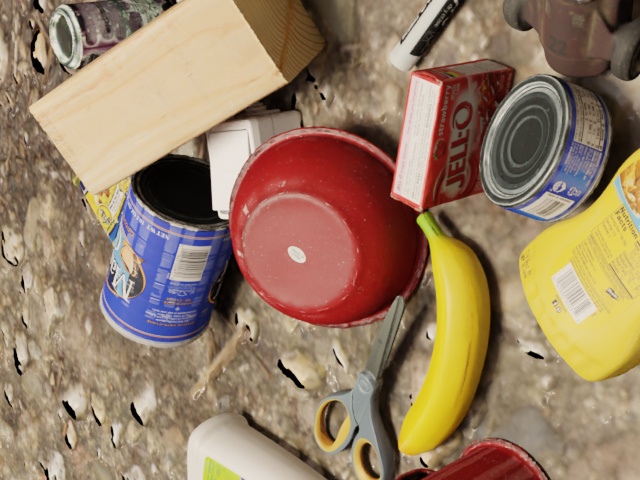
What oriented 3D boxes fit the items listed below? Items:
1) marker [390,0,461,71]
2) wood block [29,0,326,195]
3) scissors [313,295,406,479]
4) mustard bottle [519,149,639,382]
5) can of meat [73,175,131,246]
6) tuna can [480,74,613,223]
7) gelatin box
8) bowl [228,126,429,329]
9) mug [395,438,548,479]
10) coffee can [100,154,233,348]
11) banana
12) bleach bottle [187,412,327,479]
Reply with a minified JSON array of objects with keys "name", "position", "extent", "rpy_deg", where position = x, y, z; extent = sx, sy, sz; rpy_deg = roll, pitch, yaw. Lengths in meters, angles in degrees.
[{"name":"marker","position":[0.083,-0.160,0.708],"extent":[0.020,0.020,0.121],"rpy_deg":[57,136,19]},{"name":"wood block","position":[-0.111,-0.127,0.823],"extent":[0.206,0.090,0.090],"rpy_deg":[-25,107,31]},{"name":"scissors","position":[0.047,0.130,0.830],"extent":[0.096,0.016,0.202],"rpy_deg":[55,143,17]},{"name":"mustard bottle","position":[0.198,-0.004,0.600],"extent":[0.192,0.058,0.096],"rpy_deg":[-49,55,44]},{"name":"can of meat","position":[-0.181,-0.051,1.013],"extent":[0.084,0.057,0.102],"rpy_deg":[58,138,15]},{"name":"tuna can","position":[0.134,-0.056,0.644],"extent":[0.086,0.033,0.086],"rpy_deg":[-43,38,48]},{"name":"gelatin box","position":[0.086,-0.068,0.693],"extent":[0.030,0.073,0.089],"rpy_deg":[29,123,39]},{"name":"bowl","position":[-0.005,0.001,0.784],"extent":[0.162,0.055,0.162],"rpy_deg":[8,112,20]},{"name":"mug","position":[0.098,0.194,0.758],"extent":[0.117,0.081,0.093],"rpy_deg":[21,118,43]},{"name":"coffee can","position":[-0.130,0.010,0.939],"extent":[0.103,0.102,0.140],"rpy_deg":[45,132,29]},{"name":"banana","position":[0.091,0.081,0.769],"extent":[0.070,0.037,0.198],"rpy_deg":[-139,49,-58]},{"name":"bleach bottle","position":[-0.011,0.240,0.913],"extent":[0.251,0.067,0.102],"rpy_deg":[20,117,41]}]
